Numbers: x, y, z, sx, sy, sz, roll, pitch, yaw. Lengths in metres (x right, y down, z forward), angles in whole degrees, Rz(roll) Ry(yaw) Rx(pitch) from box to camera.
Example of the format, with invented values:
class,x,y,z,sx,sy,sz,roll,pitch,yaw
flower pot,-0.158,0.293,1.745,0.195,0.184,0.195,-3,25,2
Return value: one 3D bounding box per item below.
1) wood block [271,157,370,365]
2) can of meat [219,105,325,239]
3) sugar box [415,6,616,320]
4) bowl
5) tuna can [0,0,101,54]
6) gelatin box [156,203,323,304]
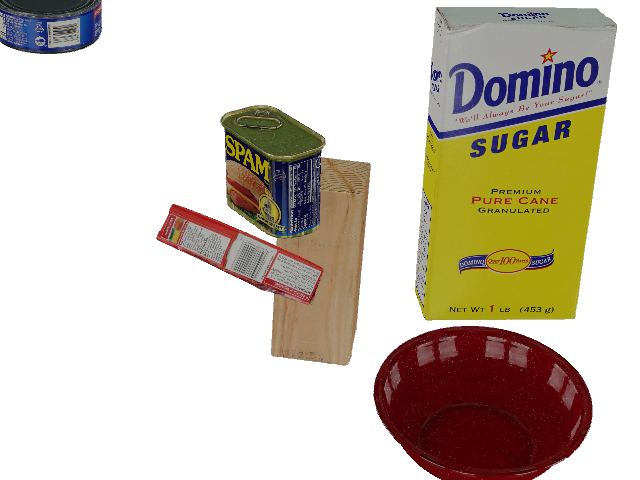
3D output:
class,x,y,z,sx,sy,sz,roll,pitch,yaw
wood block,0.000,0.021,1.165,0.090,0.206,0.090,7,26,5
can of meat,-0.042,-0.059,0.927,0.057,0.084,0.102,-20,37,-31
sugar box,0.106,-0.041,0.603,0.093,0.176,0.048,-1,27,-4
bowl,0.120,0.135,0.808,0.162,0.055,0.162,0,35,0
tuna can,-0.212,-0.177,0.827,0.086,0.034,0.086,5,35,-4
gelatin box,-0.052,0.010,0.711,0.073,0.030,0.089,22,-3,43
